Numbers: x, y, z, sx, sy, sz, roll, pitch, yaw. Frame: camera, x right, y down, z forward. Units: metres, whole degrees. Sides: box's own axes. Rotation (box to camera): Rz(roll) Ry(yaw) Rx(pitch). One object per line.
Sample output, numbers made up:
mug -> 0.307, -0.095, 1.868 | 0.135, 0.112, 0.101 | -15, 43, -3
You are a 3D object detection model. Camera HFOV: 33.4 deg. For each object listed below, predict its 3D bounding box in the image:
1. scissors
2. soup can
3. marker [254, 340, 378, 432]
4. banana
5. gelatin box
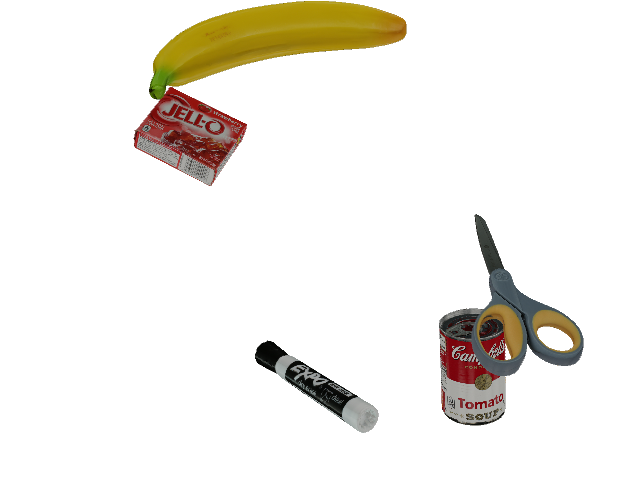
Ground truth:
scissors -> 0.169, 0.042, 0.889 | 0.096, 0.016, 0.201 | 8, 38, 7
soup can -> 0.157, 0.130, 1.102 | 0.068, 0.102, 0.068 | -4, 22, 1
marker -> -0.006, 0.097, 0.724 | 0.020, 0.020, 0.121 | 0, 17, -39
banana -> -0.038, -0.138, 0.755 | 0.197, 0.037, 0.070 | -19, 52, -20
gelatin box -> -0.128, -0.104, 1.053 | 0.089, 0.073, 0.030 | 27, -40, 2
